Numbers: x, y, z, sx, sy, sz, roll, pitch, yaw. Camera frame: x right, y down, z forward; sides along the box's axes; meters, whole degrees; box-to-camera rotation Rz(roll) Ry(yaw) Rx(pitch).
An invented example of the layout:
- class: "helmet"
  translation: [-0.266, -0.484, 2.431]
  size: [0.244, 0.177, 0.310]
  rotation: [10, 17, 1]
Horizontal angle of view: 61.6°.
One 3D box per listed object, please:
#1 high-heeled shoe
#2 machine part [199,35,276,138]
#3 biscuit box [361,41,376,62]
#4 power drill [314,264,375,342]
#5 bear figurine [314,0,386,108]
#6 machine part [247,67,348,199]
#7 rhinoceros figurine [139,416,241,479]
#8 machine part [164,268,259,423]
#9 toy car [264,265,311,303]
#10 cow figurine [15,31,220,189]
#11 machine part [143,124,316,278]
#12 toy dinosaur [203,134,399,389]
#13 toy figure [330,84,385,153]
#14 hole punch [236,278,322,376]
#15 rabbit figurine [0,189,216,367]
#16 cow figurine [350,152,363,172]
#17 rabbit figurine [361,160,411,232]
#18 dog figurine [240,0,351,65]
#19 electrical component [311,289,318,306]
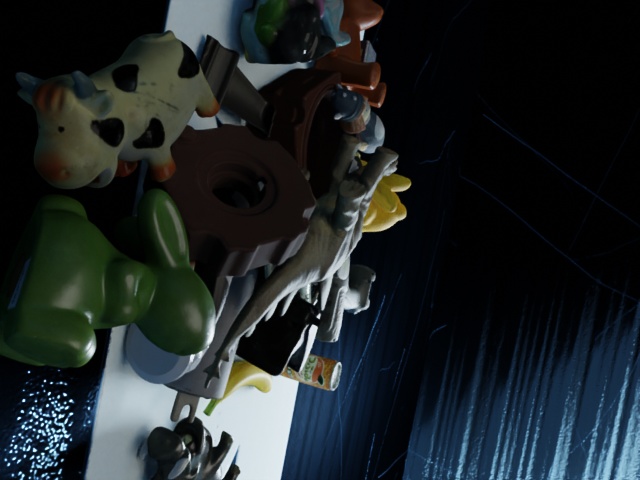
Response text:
- class: "high-heeled shoe"
  translation: [-0.100, -0.011, 0.655]
  size: [0.145, 0.086, 0.248]
  rotation: [18, 66, -52]
- class: "machine part"
  translation: [-0.102, -0.179, 0.655]
  size: [0.138, 0.039, 0.084]
  rotation: [38, 60, -54]
- class: "biscuit box"
  translation: [0.050, -0.257, 0.981]
  size: [0.062, 0.059, 0.202]
  rotation: [18, 83, -70]
- class: "power drill"
  translation: [0.052, 0.092, 1.133]
  size: [0.207, 0.086, 0.231]
  rotation: [-3, 105, -72]
- class: "bear figurine"
  translation: [0.064, -0.337, 0.892]
  size: [0.120, 0.132, 0.195]
  rotation: [35, 74, -74]
- class: "machine part"
  translation: [-0.022, -0.147, 0.821]
  size: [0.201, 0.087, 0.201]
  rotation: [-52, 148, -50]
- class: "rhinoceros figurine"
  translation: [-0.169, 0.291, 0.694]
  size: [0.112, 0.073, 0.190]
  rotation: [-49, 147, -34]
- class: "machine part"
  translation: [-0.134, 0.105, 0.671]
  size: [0.079, 0.079, 0.243]
  rotation: [42, 61, -66]
- class: "toy car"
  translation: [-0.049, 0.093, 0.884]
  size: [0.056, 0.074, 0.201]
  rotation: [-50, 145, -57]
- class: "cow figurine"
  translation: [-0.169, -0.115, 0.464]
  size: [0.127, 0.086, 0.195]
  rotation: [76, 29, -44]
- class: "machine part"
  translation: [-0.091, -0.047, 0.563]
  size: [0.056, 0.179, 0.179]
  rotation: [-54, -177, 47]
- class: "toy dinosaur"
  translation: [-0.001, -0.002, 0.713]
  size: [0.471, 0.105, 0.198]
  rotation: [-41, 148, -47]
- class: "toy figure"
  translation: [0.059, -0.184, 0.816]
  size: [0.064, 0.058, 0.154]
  rotation: [67, 12, 23]
- class: "hole punch"
  translation: [-0.064, 0.130, 0.797]
  size: [0.115, 0.142, 0.092]
  rotation: [-63, 155, -4]
- class: "rabbit figurine"
  translation: [-0.169, 0.041, 0.460]
  size: [0.170, 0.121, 0.159]
  rotation: [24, 57, -36]
- class: "cow figurine"
  translation: [0.042, -0.091, 1.012]
  size: [0.167, 0.068, 0.098]
  rotation: [101, 6, -63]
- class: "rabbit figurine"
  translation: [0.097, -0.094, 1.094]
  size: [0.122, 0.163, 0.173]
  rotation: [-55, 133, -22]
- class: "dog figurine"
  translation: [-0.036, -0.344, 0.667]
  size: [0.191, 0.109, 0.219]
  rotation: [-47, 138, -49]
- class: "electrical component"
  translation: [-0.034, 0.089, 0.958]
  size: [0.078, 0.045, 0.102]
  rotation: [-49, 144, -55]
